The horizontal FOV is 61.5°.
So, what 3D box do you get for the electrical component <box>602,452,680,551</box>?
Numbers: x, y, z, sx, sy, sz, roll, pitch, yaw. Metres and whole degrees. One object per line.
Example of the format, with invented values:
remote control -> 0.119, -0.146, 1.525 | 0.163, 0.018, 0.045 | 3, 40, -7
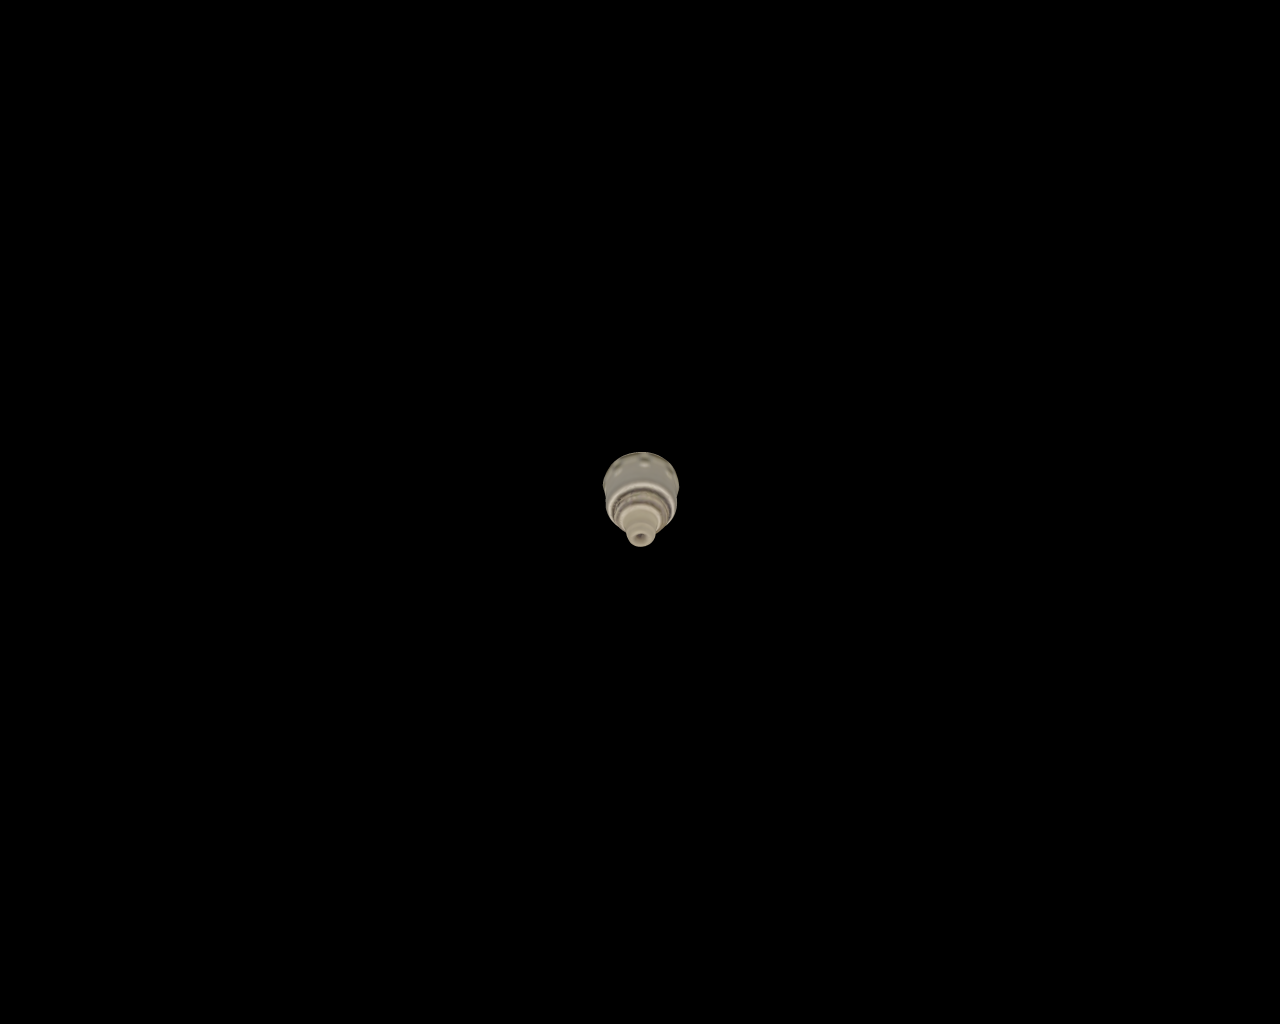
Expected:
electrical component -> 0.001, -0.003, 0.650 | 0.048, 0.048, 0.062 | 0, 38, 0
